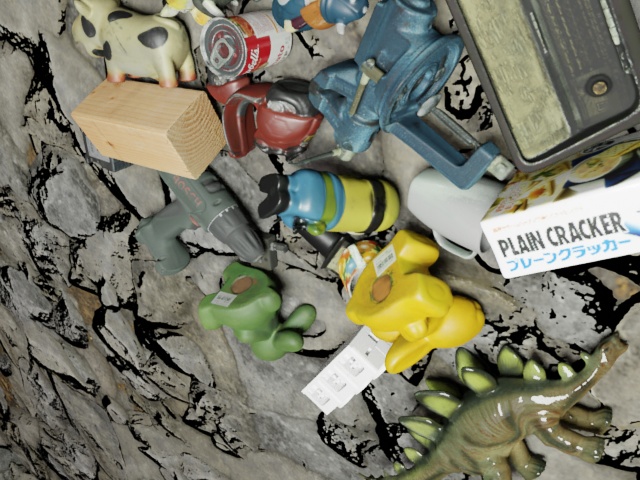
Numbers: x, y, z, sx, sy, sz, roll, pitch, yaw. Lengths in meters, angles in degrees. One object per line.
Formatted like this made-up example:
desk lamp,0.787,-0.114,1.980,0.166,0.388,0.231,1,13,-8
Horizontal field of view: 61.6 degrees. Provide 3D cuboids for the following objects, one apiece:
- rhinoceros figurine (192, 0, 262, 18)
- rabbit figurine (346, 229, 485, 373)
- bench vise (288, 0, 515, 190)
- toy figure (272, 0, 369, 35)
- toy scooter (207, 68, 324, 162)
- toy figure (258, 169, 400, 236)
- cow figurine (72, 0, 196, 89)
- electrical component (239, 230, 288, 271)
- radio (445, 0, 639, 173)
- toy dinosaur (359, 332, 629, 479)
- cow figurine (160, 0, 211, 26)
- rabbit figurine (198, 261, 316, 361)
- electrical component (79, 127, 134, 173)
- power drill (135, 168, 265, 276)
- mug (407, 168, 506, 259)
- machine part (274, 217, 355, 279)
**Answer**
rhinoceros figurine,-0.081,-0.337,0.615,0.190,0.073,0.112,-31,117,29
rabbit figurine,0.129,0.096,0.674,0.173,0.122,0.162,23,117,-29
bench vise,0.097,-0.132,0.585,0.241,0.129,0.223,44,129,15
toy figure,-0.003,-0.256,0.586,0.155,0.058,0.064,29,112,56
toy scooter,-0.079,-0.156,0.718,0.184,0.075,0.135,26,127,23
toy figure,0.016,-0.044,0.656,0.089,0.180,0.082,23,104,51
cow figurine,-0.274,-0.291,0.765,0.195,0.085,0.127,14,118,22
electrical component,-0.091,0.019,0.858,0.094,0.021,0.063,11,121,27
radio,0.200,-0.189,0.481,0.131,0.073,0.229,-22,111,23
toy dinosaur,0.220,0.266,0.742,0.199,0.105,0.471,44,122,15
cow figurine,-0.205,-0.341,0.684,0.167,0.098,0.068,45,124,5
rabbit figurine,-0.086,0.130,0.879,0.159,0.121,0.170,0,133,26
electrical component,-0.348,-0.156,0.915,0.119,0.048,0.074,22,126,24
power drill,-0.208,-0.020,0.870,0.232,0.086,0.207,55,136,3
mug,0.159,-0.034,0.633,0.107,0.081,0.109,30,145,29
machine part,-0.002,-0.002,0.778,0.139,0.039,0.084,37,138,9
